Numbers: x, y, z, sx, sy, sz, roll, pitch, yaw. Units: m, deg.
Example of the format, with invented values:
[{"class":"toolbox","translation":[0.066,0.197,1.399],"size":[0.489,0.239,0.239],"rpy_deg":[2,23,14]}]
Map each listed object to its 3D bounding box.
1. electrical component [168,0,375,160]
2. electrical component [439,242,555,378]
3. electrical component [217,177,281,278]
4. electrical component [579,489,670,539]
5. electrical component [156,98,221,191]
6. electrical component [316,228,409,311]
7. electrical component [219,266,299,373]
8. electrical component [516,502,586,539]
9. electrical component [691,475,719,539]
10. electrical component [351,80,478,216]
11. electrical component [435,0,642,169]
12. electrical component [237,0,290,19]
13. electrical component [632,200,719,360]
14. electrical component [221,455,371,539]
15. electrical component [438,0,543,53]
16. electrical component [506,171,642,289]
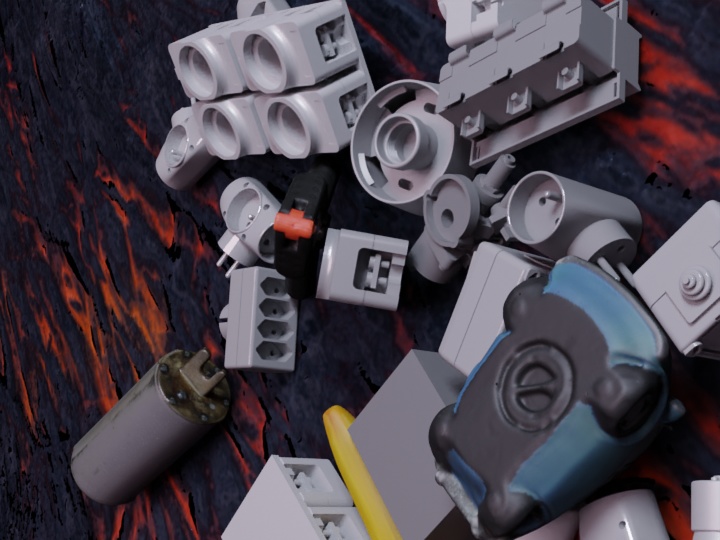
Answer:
[{"class":"electrical component","translation":[-0.076,-0.152,0.886],"size":[0.186,0.060,0.105],"rpy_deg":[6,122,50]},{"class":"electrical component","translation":[0.094,0.037,0.680],"size":[0.061,0.062,0.096],"rpy_deg":[36,109,56]},{"class":"electrical component","translation":[-0.096,-0.029,0.926],"size":[0.079,0.044,0.077],"rpy_deg":[-52,45,9]},{"class":"electrical component","translation":[0.145,0.174,0.608],"size":[0.079,0.043,0.077],"rpy_deg":[-43,51,44]},{"class":"electrical component","translation":[-0.160,-0.129,1.029],"size":[0.077,0.044,0.079],"rpy_deg":[-37,54,38]},{"class":"electrical component","translation":[0.000,0.000,0.771],"size":[0.089,0.056,0.050],"rpy_deg":[151,129,-88]},{"class":"electrical component","translation":[-0.094,0.044,0.910],"size":[0.076,0.047,0.083],"rpy_deg":[-8,76,48]},{"class":"electrical component","translation":[0.110,0.168,0.653],"size":[0.044,0.044,0.065],"rpy_deg":[18,100,50]},{"class":"electrical component","translation":[0.192,0.141,0.564],"size":[0.044,0.044,0.065],"rpy_deg":[-12,68,47]},{"class":"electrical component","translation":[0.043,-0.090,0.789],"size":[0.099,0.064,0.099],"rpy_deg":[-3,84,36]},{"class":"electrical component","translation":[0.111,-0.125,0.692],"size":[0.121,0.063,0.078],"rpy_deg":[-22,50,45]},{"class":"electrical component","translation":[-0.085,-0.202,0.960],"size":[0.079,0.043,0.077],"rpy_deg":[-54,46,26]},{"class":"electrical component","translation":[0.189,0.005,0.553],"size":[0.061,0.096,0.061],"rpy_deg":[-50,48,29]},{"class":"electrical component","translation":[-0.030,0.220,0.785],"size":[0.089,0.062,0.150],"rpy_deg":[-59,44,22]},{"class":"electrical component","translation":[0.092,-0.196,0.748],"size":[0.056,0.050,0.089],"rpy_deg":[-8,75,48]},{"class":"electrical component","translation":[0.137,-0.018,0.635],"size":[0.043,0.077,0.079],"rpy_deg":[-53,47,27]}]
